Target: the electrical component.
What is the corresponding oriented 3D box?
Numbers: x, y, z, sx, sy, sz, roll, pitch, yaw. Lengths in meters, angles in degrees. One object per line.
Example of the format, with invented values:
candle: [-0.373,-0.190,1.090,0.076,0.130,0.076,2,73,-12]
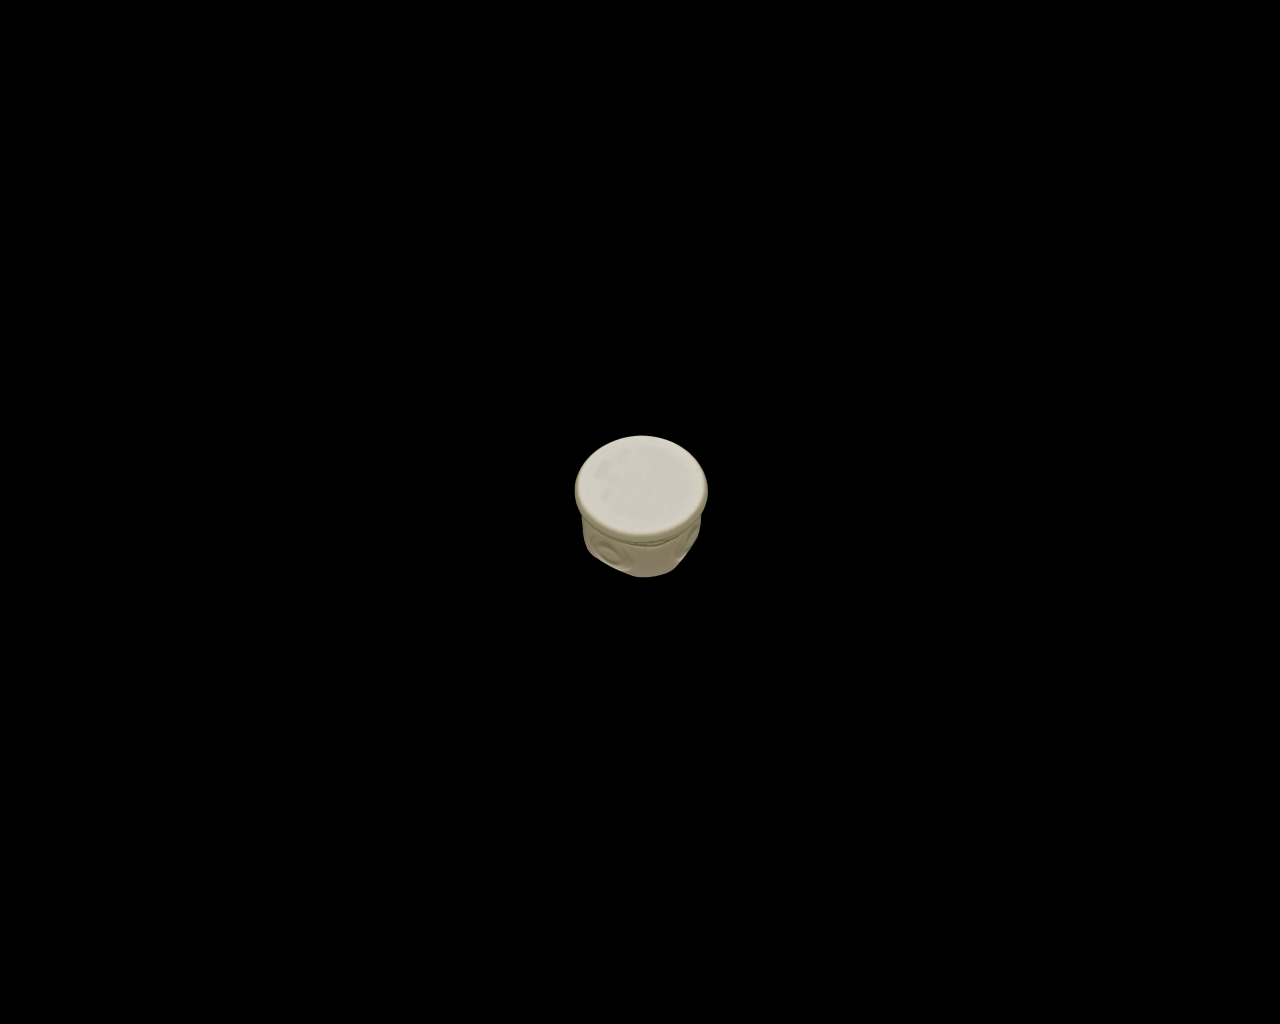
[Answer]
electrical component: [0.001,-0.003,0.650,0.080,0.080,0.050,0,-38,0]
